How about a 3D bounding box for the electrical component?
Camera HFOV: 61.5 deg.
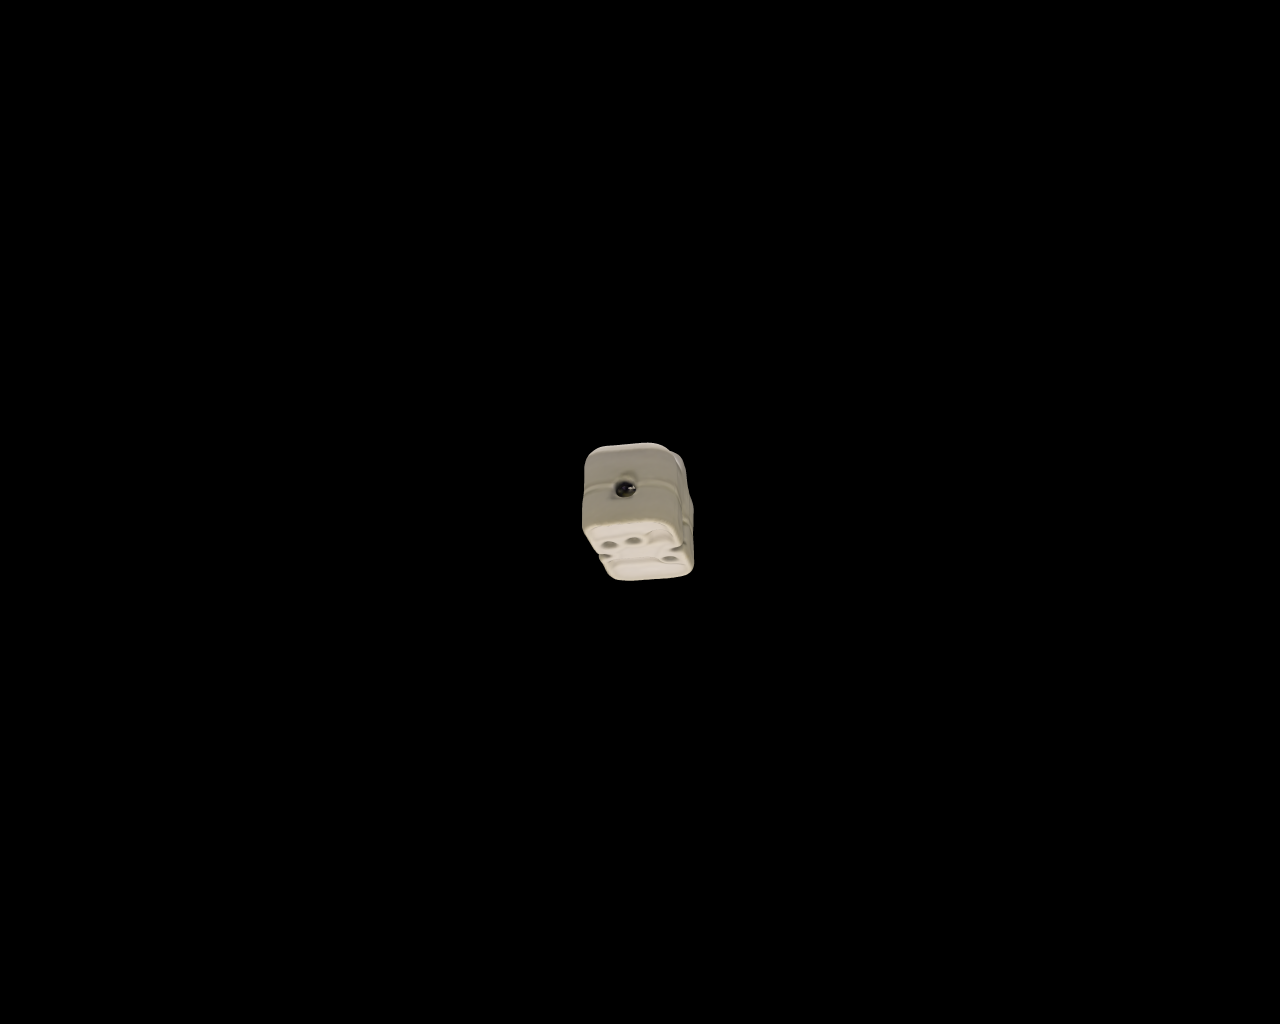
[{"bbox_3d":[0.001,-0.003,0.650,0.054,0.059,0.095,-5,-24,10],"label":"electrical component"}]
